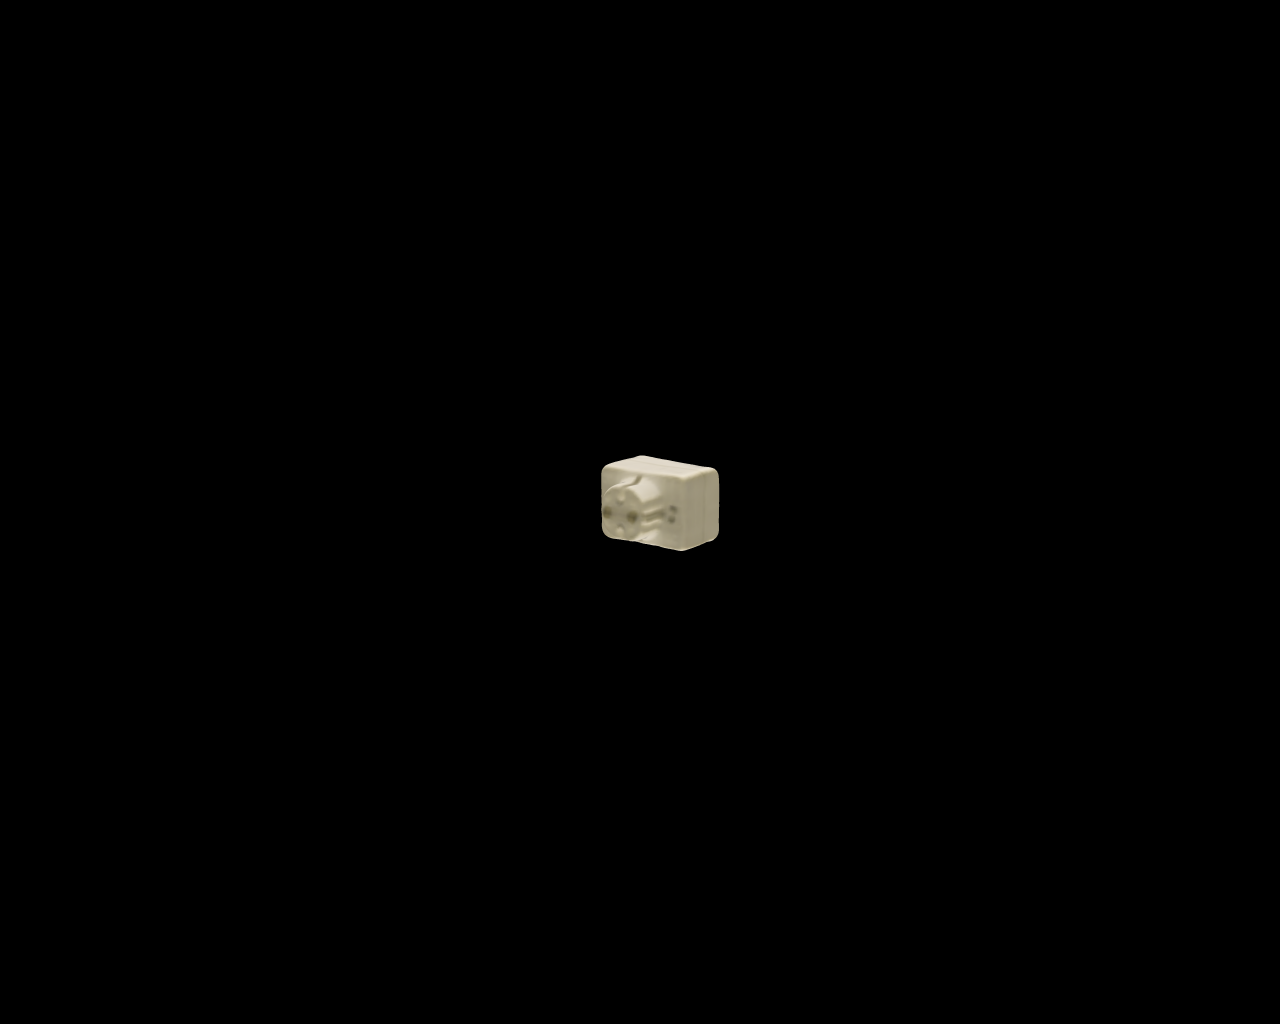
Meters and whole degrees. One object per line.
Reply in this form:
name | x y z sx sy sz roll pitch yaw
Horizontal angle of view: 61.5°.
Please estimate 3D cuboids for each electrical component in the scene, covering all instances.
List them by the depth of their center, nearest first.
electrical component | 0.001 -0.003 0.650 0.066 0.047 0.077 11 18 37
